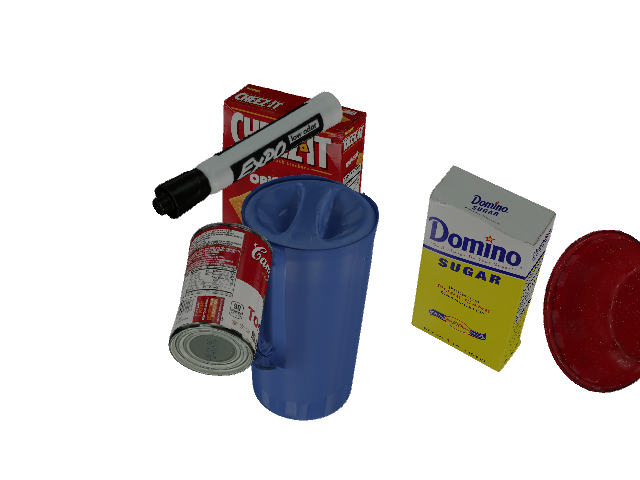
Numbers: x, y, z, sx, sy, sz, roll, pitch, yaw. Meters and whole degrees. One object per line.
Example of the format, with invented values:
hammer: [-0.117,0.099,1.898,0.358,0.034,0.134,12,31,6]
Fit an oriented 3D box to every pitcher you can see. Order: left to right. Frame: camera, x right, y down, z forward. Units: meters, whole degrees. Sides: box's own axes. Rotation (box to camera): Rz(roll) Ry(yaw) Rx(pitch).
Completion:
pitcher: [-0.022,0.069,1.085,0.149,0.243,0.145,-3,35,-9]

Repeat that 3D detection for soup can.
soup can: [-0.077,0.045,0.834,0.068,0.102,0.068,5,-40,4]

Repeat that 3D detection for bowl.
bowl: [0.295,0.070,1.031,0.161,0.162,0.055,0,0,-28]

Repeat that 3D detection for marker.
marker: [-0.037,-0.045,0.552,0.120,0.020,0.020,-33,19,-31]

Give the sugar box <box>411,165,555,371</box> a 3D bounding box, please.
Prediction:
sugar box: [0.129,0.027,0.880,0.093,0.048,0.176,27,-33,21]

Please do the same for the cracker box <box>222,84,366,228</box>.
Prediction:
cracker box: [-0.037,-0.067,1.312,0.164,0.214,0.072,16,33,21]
